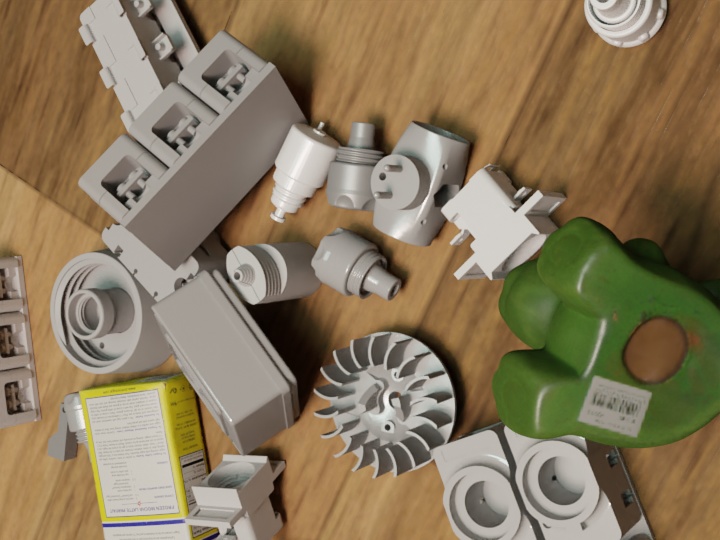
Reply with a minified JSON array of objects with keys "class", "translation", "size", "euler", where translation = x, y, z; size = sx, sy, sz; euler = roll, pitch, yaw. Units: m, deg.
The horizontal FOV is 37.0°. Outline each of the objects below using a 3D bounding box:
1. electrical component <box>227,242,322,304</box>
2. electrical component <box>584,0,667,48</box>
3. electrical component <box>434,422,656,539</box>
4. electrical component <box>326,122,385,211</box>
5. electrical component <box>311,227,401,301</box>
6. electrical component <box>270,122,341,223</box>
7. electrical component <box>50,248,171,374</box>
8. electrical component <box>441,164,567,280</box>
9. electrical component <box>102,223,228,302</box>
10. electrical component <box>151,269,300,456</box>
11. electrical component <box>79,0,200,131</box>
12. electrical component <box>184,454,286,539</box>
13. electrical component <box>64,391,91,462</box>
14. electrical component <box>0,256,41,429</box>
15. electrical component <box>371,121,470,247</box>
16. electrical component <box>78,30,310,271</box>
[{"class":"electrical component","translation":[-0.066,0.002,0.786],"size":[0.043,0.081,0.043],"euler":[2,94,30]},{"class":"electrical component","translation":[0.158,-0.163,0.659],"size":[0.048,0.062,0.048],"euler":[2,94,29]},{"class":"electrical component","translation":[0.131,0.186,0.697],"size":[0.105,0.060,0.186],"euler":[-25,81,28]},{"class":"electrical component","translation":[-0.001,-0.074,0.766],"size":[0.043,0.043,0.062],"euler":[10,96,29]},{"class":"electrical component","translation":[0.000,0.000,0.771],"size":[0.062,0.043,0.043],"euler":[31,107,23]},{"class":"electrical component","translation":[-0.045,-0.071,0.793],"size":[0.040,0.040,0.078],"euler":[36,110,23]},{"class":"electrical component","translation":[-0.205,0.034,0.879],"size":[0.108,0.060,0.108],"euler":[2,94,29]},{"class":"electrical component","translation":[0.092,-0.032,0.717],"size":[0.081,0.042,0.063],"euler":[-46,69,23]},{"class":"electrical component","translation":[-0.148,-0.016,0.846],"size":[0.089,0.056,0.050],"euler":[45,113,20]},{"class":"electrical component","translation":[-0.097,0.070,0.789],"size":[0.056,0.108,0.108],"euler":[-33,73,-14]},{"class":"electrical component","translation":[-0.165,-0.158,0.843],"size":[0.079,0.063,0.121],"euler":[-34,77,27]},{"class":"electrical component","translation":[-0.091,0.180,0.819],"size":[0.042,0.081,0.063],"euler":[-2,113,30]},{"class":"electrical component","translation":[-0.230,0.133,0.915],"size":[0.035,0.035,0.061],"euler":[-13,89,30]},{"class":"electrical component","translation":[-0.349,0.067,0.963],"size":[0.089,0.062,0.150],"euler":[-7,89,30]},{"class":"electrical component","translation":[0.033,-0.059,0.727],"size":[0.043,0.079,0.077],"euler":[28,106,27]},{"class":"electrical component","translation":[-0.119,-0.086,0.774],"size":[0.062,0.089,0.150],"euler":[39,83,23]}]
